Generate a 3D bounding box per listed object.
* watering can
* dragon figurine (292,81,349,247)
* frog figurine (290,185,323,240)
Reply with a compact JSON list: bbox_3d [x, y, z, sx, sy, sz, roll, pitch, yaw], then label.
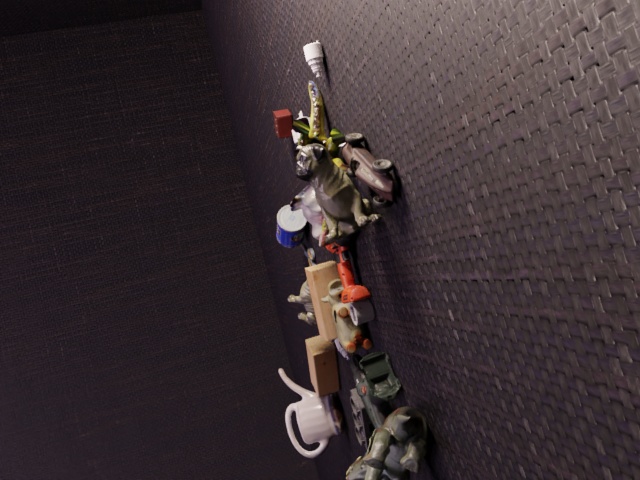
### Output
[{"bbox_3d":[-0.032,0.647,1.982,0.103,0.224,0.352,60,-166,-74],"label":"watering can"},{"bbox_3d":[0.007,-0.168,1.234,0.237,0.122,0.420,83,-177,-53],"label":"dragon figurine"},{"bbox_3d":[0.004,-0.070,1.390,0.159,0.125,0.135,39,153,2],"label":"frog figurine"}]
